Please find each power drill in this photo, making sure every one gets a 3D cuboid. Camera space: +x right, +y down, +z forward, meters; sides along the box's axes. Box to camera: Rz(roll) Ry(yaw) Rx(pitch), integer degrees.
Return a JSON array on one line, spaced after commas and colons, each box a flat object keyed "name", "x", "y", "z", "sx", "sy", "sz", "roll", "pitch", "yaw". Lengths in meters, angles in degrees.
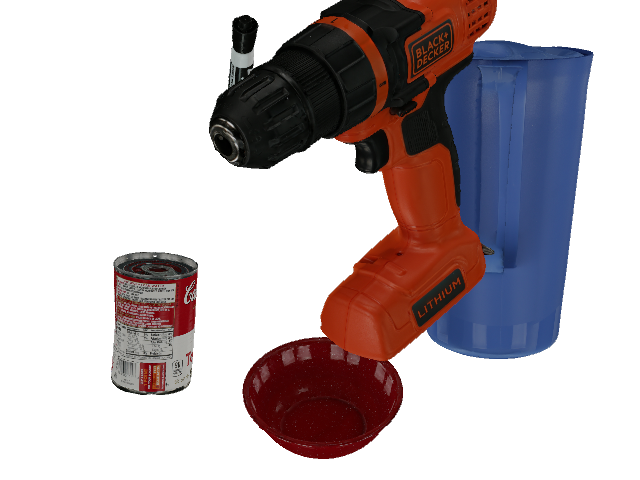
[{"name": "power drill", "x": 0.028, "y": -0.032, "z": 0.547, "sx": 0.057, "sy": 0.188, "sz": 0.184, "roll": 26, "pitch": 48, "yaw": 37}]

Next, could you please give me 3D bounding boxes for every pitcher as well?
[{"name": "pitcher", "x": 0.138, "y": -0.032, "z": 0.836, "sx": 0.149, "sy": 0.243, "sz": 0.145, "roll": -10, "pitch": 18, "yaw": -34}]

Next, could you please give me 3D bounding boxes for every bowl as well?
[{"name": "bowl", "x": 0.003, "y": 0.169, "z": 1.084, "sx": 0.162, "sy": 0.055, "sz": 0.162, "roll": -1, "pitch": 34, "yaw": 1}]

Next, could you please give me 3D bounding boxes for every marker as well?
[{"name": "marker", "x": -0.061, "y": -0.125, "z": 0.814, "sx": 0.020, "sy": 0.020, "sz": 0.121, "roll": 0, "pitch": -34, "yaw": -8}]

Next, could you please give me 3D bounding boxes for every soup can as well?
[{"name": "soup can", "x": -0.136, "y": 0.067, "z": 0.870, "sx": 0.068, "sy": 0.102, "sz": 0.068, "roll": 4, "pitch": 14, "yaw": -1}]
